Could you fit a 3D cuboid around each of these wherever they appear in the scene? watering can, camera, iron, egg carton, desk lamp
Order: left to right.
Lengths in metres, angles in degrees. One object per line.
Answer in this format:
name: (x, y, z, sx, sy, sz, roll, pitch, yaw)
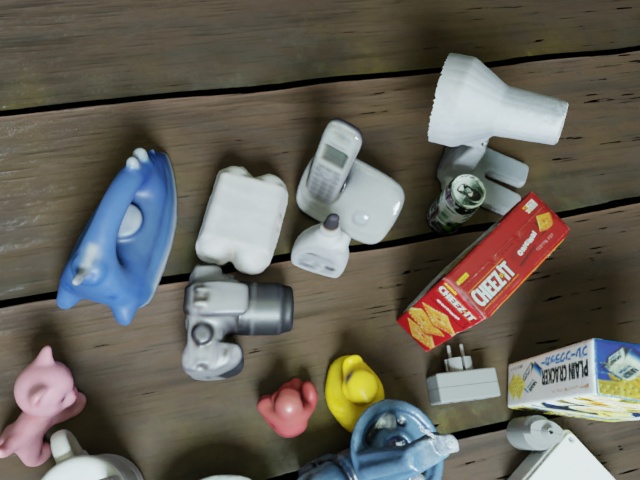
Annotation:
watering can: (-0.241, 0.283, 0.595, 0.173, 0.194, 0.101, 41, 70, 7)
iron: (-0.252, -0.032, 0.734, 0.118, 0.141, 0.258, 15, 69, -3)
camera: (-0.102, 0.101, 0.731, 0.137, 0.101, 0.143, 1, 70, -8)
egg carton: (-0.105, -0.028, 0.793, 0.107, 0.069, 0.150, 13, 69, -4)
desk lamp: (0.236, -0.149, 0.810, 0.203, 0.213, 0.118, 22, 69, 0)

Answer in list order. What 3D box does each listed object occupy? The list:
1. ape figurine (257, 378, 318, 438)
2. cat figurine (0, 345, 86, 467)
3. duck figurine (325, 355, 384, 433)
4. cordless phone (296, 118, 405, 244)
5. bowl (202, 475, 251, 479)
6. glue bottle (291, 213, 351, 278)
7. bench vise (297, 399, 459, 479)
ape figurine: (-0.039, 0.204, 0.708, 0.078, 0.092, 0.076, 3, 70, -7)
cat figurine: (-0.324, 0.191, 0.656, 0.067, 0.117, 0.128, 28, 69, 3)
duck figurine: (0.050, 0.194, 0.728, 0.077, 0.086, 0.104, -13, 73, -12)
cordless phone: (0.049, -0.080, 0.773, 0.147, 0.185, 0.094, 25, 69, 1)
bowl: (-0.111, 0.355, 0.652, 0.167, 0.074, 0.167, 3, 70, -7)
glue bottle: (0.007, 0.003, 0.743, 0.078, 0.173, 0.037, 19, 69, -1)
bench vise: (0.066, 0.263, 0.634, 0.208, 0.219, 0.121, -40, 80, -19)
